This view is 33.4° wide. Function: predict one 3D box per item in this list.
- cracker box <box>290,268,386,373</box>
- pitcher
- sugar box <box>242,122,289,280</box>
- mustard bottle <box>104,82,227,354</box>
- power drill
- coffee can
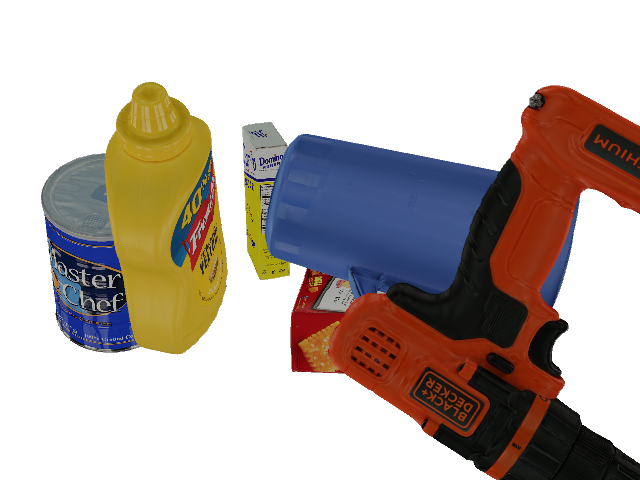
[{"bbox_3d":[0.084,0.078,1.071,0.214,0.072,0.164,2,16,5],"label":"cracker box"},{"bbox_3d":[0.080,0.000,0.874,0.243,0.145,0.149,14,16,7],"label":"pitcher"},{"bbox_3d":[-0.068,-0.049,1.329,0.048,0.176,0.093,-9,25,-12],"label":"sugar box"},{"bbox_3d":[-0.092,-0.020,0.639,0.058,0.096,0.192,13,-37,9],"label":"mustard bottle"},{"bbox_3d":[0.121,0.033,0.529,0.184,0.188,0.057,32,9,5],"label":"power drill"},{"bbox_3d":[-0.179,0.012,0.911,0.102,0.140,0.103,3,43,-3],"label":"coffee can"}]
